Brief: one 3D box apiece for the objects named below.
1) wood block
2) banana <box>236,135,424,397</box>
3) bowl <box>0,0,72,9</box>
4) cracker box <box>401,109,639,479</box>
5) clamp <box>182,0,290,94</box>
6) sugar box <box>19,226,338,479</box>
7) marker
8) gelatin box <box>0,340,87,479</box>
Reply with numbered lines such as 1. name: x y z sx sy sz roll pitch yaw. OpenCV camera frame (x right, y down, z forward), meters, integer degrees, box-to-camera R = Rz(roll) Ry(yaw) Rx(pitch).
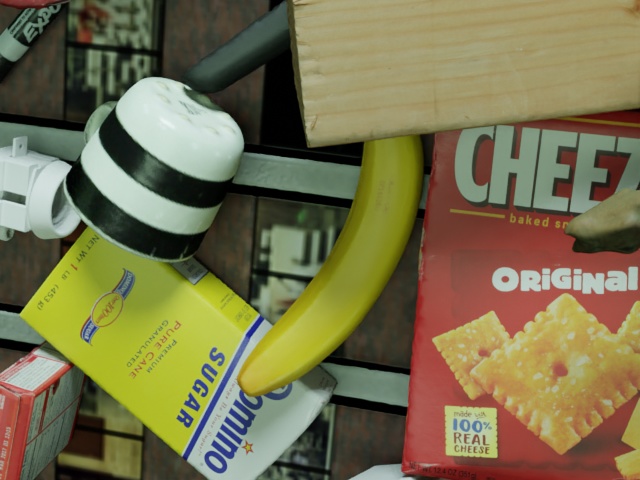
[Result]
1. wood block: 0.088 -0.111 0.505 0.206 0.090 0.091 -7 120 -2
2. banana: 0.014 0.002 0.603 0.069 0.037 0.198 17 98 -16
3. bowl: -0.138 -0.199 0.577 0.162 0.055 0.162 -1 87 17
4. cracker box: 0.136 0.031 0.578 0.164 0.072 0.214 7 105 10
5. clamp: 0.022 -0.148 0.572 0.210 0.036 0.164 11 97 8
6. sugar box: -0.086 0.067 0.651 0.176 0.048 0.093 41 109 1
7. marker: -0.166 -0.134 0.631 0.020 0.020 0.121 46 109 -2
8. gelatin box: -0.177 0.107 0.658 0.030 0.089 0.073 18 107 7
